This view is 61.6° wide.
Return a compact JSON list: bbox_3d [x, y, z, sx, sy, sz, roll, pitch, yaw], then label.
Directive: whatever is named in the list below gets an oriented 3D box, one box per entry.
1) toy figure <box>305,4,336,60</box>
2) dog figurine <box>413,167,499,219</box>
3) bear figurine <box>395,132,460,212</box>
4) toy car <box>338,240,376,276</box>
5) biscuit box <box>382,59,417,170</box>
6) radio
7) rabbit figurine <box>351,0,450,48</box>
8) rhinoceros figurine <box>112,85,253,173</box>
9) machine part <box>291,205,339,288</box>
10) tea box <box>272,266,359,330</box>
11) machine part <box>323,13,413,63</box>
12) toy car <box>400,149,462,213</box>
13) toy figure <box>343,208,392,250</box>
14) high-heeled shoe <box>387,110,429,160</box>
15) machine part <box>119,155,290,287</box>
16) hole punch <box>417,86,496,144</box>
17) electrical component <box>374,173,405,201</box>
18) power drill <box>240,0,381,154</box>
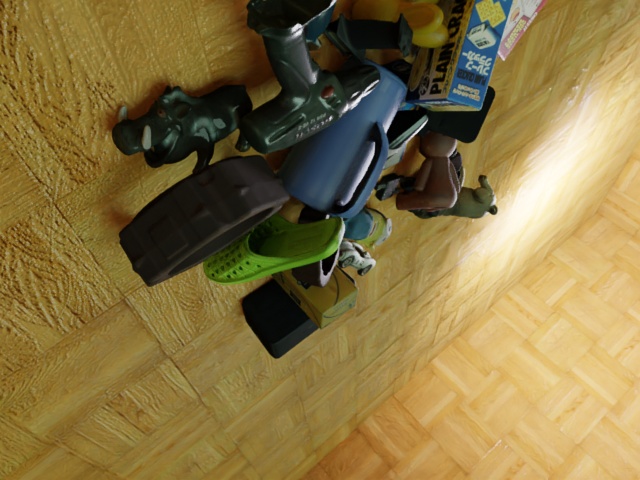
[{"bbox_3d":[-0.017,-0.282,0.726,0.064,0.058,0.154,-17,146,-35],"label":"toy figure"},{"bbox_3d":[0.343,-0.085,1.371,0.190,0.173,0.121,-36,141,-33],"label":"dog figurine"},{"bbox_3d":[0.243,-0.164,1.188,0.120,0.195,0.132,-3,178,-28],"label":"bear figurine"},{"bbox_3d":[0.069,0.032,1.241,0.056,0.074,0.201,-47,153,9],"label":"toy car"},{"bbox_3d":[0.132,-0.228,0.996,0.059,0.063,0.202,-28,147,-30],"label":"biscuit box"},{"bbox_3d":[-0.046,0.131,1.152,0.229,0.131,0.073,-34,150,-23],"label":"radio"},{"bbox_3d":[0.130,-0.348,0.769,0.173,0.162,0.122,-35,168,17],"label":"rabbit figurine"},{"bbox_3d":[-0.166,-0.144,0.683,0.190,0.073,0.112,-28,148,-32],"label":"rhinoceros figurine"},{"bbox_3d":[-0.002,-0.003,1.013,0.179,0.056,0.179,10,90,-76],"label":"machine part"},{"bbox_3d":[-0.013,0.086,1.096,0.098,0.170,0.068,-33,151,-26],"label":"tea box"},{"bbox_3d":[0.067,-0.281,0.749,0.084,0.139,0.039,36,76,-46],"label":"machine part"},{"bbox_3d":[0.264,-0.147,1.294,0.202,0.053,0.089,-38,136,-14],"label":"toy car"},{"bbox_3d":[0.088,-0.039,1.171,0.180,0.089,0.082,8,135,-47],"label":"toy figure"},{"bbox_3d":[0.116,-0.142,0.991,0.249,0.086,0.145,-21,142,33],"label":"high-heeled shoe"},{"bbox_3d":[-0.157,-0.031,0.739,0.201,0.087,0.201,-34,178,23],"label":"machine part"},{"bbox_3d":[0.242,-0.249,0.992,0.092,0.116,0.142,-98,-151,-69],"label":"hole punch"},{"bbox_3d":[0.152,-0.117,1.213,0.094,0.021,0.063,-22,145,-38],"label":"electrical component"},{"bbox_3d":[-0.010,-0.225,0.679,0.232,0.086,0.207,-38,157,-17],"label":"power drill"}]
